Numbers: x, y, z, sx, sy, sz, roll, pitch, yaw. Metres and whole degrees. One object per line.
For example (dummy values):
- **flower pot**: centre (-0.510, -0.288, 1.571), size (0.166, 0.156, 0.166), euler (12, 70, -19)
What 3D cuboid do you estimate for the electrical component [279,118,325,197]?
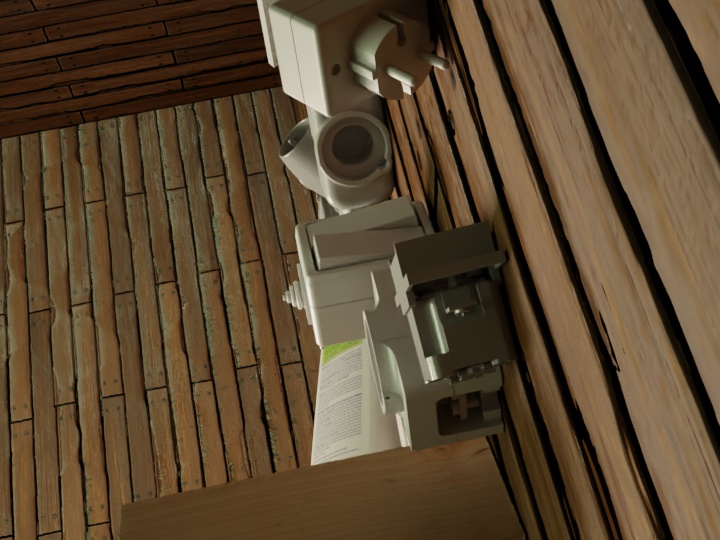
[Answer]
- **electrical component**: centre (-0.022, -0.109, 0.960), size (0.044, 0.077, 0.079), euler (-13, 46, 56)

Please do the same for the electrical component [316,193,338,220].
- **electrical component**: centre (-0.008, -0.036, 1.043), size (0.096, 0.061, 0.061), euler (92, 168, -49)

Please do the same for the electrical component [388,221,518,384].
- **electrical component**: centre (0.042, 0.017, 0.474), size (0.081, 0.042, 0.063), euler (95, 159, -81)

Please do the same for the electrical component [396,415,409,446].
- **electrical component**: centre (0.048, 0.103, 0.650), size (0.063, 0.042, 0.081), euler (-115, 13, -70)

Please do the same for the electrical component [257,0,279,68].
- **electrical component**: centre (-0.020, -0.175, 0.625), size (0.063, 0.079, 0.121), euler (44, 159, 27)

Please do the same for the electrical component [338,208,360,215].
- **electrical component**: centre (-0.002, -0.062, 0.896), size (0.065, 0.047, 0.076), euler (-118, 17, -79)

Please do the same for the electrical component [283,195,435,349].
- **electrical component**: centre (0.000, 0.000, 0.640), size (0.061, 0.096, 0.061), euler (-106, 6, -55)

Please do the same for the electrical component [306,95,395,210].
- **electrical component**: centre (-0.007, -0.097, 0.812), size (0.059, 0.054, 0.095), euler (-111, 10, -71)

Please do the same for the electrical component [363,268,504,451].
- **electrical component**: centre (0.034, 0.042, 0.551), size (0.089, 0.056, 0.050), euler (-105, 5, -48)

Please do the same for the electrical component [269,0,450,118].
- **electrical component**: centre (0.008, -0.102, 0.498), size (0.077, 0.066, 0.047), euler (35, 145, 41)
